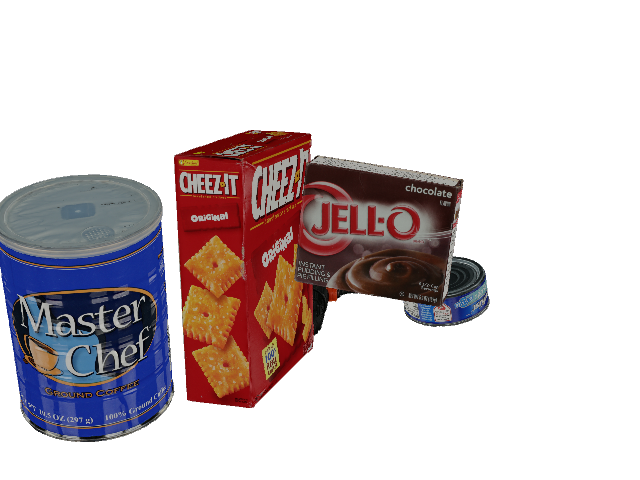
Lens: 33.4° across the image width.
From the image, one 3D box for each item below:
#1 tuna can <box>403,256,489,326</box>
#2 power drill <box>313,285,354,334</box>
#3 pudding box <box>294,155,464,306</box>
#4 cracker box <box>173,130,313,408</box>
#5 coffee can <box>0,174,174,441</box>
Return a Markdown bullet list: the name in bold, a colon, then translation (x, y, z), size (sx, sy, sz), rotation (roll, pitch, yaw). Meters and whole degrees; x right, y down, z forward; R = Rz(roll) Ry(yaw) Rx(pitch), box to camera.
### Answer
- **tuna can**: translation (0.123, 0.049, 1.061), size (0.086, 0.034, 0.086), rotation (-9, 25, 4)
- **power drill**: translation (0.051, 0.052, 1.239), size (0.187, 0.057, 0.184), rotation (-1, 28, 2)
- **pudding box**: translation (0.041, -0.008, 0.769), size (0.113, 0.090, 0.039), rotation (9, 18, 10)
- **cracker box**: translation (-0.060, 0.018, 0.946), size (0.072, 0.214, 0.164), rotation (4, 14, 18)
- **coffee can**: translation (-0.149, 0.042, 0.684), size (0.103, 0.140, 0.103), rotation (0, 28, 0)
